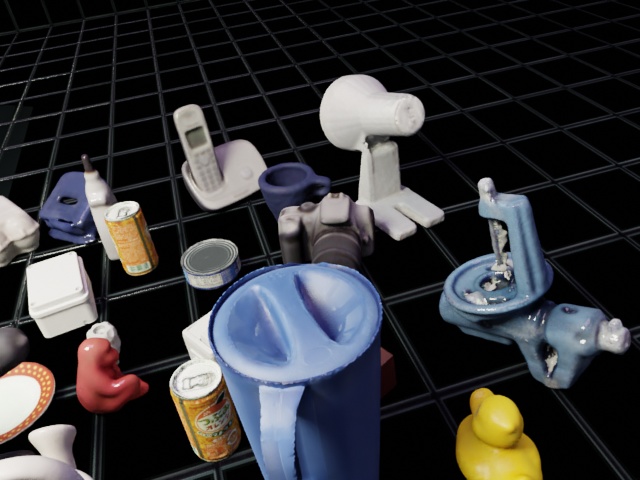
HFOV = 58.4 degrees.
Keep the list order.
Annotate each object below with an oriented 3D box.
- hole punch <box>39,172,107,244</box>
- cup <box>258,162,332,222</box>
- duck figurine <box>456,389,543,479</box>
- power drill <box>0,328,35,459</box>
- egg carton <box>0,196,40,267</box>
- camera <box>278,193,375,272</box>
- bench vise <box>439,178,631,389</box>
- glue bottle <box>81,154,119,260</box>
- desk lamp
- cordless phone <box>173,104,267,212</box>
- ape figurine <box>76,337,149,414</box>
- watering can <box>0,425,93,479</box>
[{"bbox_3d":[-0.417,-0.056,0.983,0.108,0.091,0.101,10,40,23],"label":"hole punch"},{"bbox_3d":[-0.035,-0.065,0.923,0.117,0.095,0.092,3,37,14],"label":"cup"},{"bbox_3d":[0.171,0.190,0.544,0.077,0.086,0.104,-13,36,-7],"label":"duck figurine"},{"bbox_3d":[-0.359,0.182,0.546,0.229,0.209,0.075,-12,36,-6],"label":"power drill"},{"bbox_3d":[-0.549,-0.016,0.971,0.149,0.069,0.107,24,46,36],"label":"egg carton"},{"bbox_3d":[0.008,0.003,0.817,0.143,0.101,0.137,-3,36,6],"label":"camera"},{"bbox_3d":[0.231,0.040,0.624,0.206,0.220,0.122,11,40,24],"label":"bench vise"},{"bbox_3d":[-0.340,-0.056,0.899,0.037,0.173,0.078,-14,36,-9],"label":"glue bottle"},{"bbox_3d":[0.100,-0.142,0.903,0.118,0.214,0.202,-25,40,-23],"label":"desk lamp"},{"bbox_3d":[-0.174,-0.155,0.994,0.148,0.185,0.093,-31,42,-29],"label":"cordless phone"},{"bbox_3d":[-0.251,0.152,0.667,0.076,0.092,0.077,-23,39,-20],"label":"ape figurine"},{"bbox_3d":[-0.224,0.233,0.464,0.101,0.194,0.172,-27,40,-25],"label":"watering can"}]
